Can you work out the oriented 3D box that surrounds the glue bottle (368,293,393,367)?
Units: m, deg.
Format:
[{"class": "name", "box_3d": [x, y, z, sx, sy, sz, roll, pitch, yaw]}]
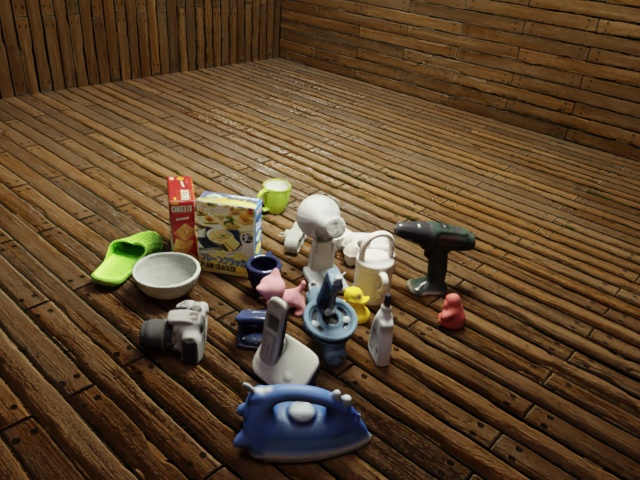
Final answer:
[{"class": "glue bottle", "box_3d": [0.140, 0.191, 1.262, 0.037, 0.173, 0.078, -3, 30, -13]}]

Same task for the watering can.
[{"class": "watering can", "box_3d": [0.136, 0.059, 1.473, 0.101, 0.194, 0.172, -18, 37, -34]}]

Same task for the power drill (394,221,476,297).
[{"class": "power drill", "box_3d": [0.291, 0.043, 1.510, 0.230, 0.208, 0.075, -4, 31, -15]}]

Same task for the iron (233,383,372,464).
[{"class": "iron", "box_3d": [-0.026, 0.317, 1.048, 0.258, 0.141, 0.118, 2, 30, -5]}]

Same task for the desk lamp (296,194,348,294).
[{"class": "desk lamp", "box_3d": [0.014, 0.005, 1.529, 0.118, 0.214, 0.202, -6, 31, -18]}]

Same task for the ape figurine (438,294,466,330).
[{"class": "ape figurine", "box_3d": [0.324, 0.171, 1.409, 0.078, 0.092, 0.075, -22, 39, -38]}]

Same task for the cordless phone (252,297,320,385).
[{"class": "cordless phone", "box_3d": [-0.067, 0.218, 1.172, 0.147, 0.185, 0.094, 25, 35, 31]}]

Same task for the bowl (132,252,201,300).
[{"class": "bowl", "box_3d": [-0.384, 0.101, 1.441, 0.167, 0.075, 0.167, 4, 30, -2]}]

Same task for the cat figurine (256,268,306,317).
[{"class": "cat figurine", "box_3d": [-0.095, 0.125, 1.399, 0.128, 0.118, 0.067, -2, 30, -12]}]

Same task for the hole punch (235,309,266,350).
[{"class": "hole punch", "box_3d": [-0.139, 0.189, 1.307, 0.108, 0.091, 0.101, 5, 30, 1]}]

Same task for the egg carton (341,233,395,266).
[{"class": "egg carton", "box_3d": [0.138, 0.028, 1.655, 0.150, 0.069, 0.107, 1, 30, -7]}]

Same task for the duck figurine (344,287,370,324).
[{"class": "duck figurine", "box_3d": [0.074, 0.153, 1.407, 0.104, 0.086, 0.077, 9, 30, 8]}]

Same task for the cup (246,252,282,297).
[{"class": "cup", "box_3d": [-0.143, 0.091, 1.475, 0.091, 0.095, 0.118, 7, 30, 4]}]

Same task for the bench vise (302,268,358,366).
[{"class": "bench vise", "box_3d": [0.004, 0.142, 1.281, 0.122, 0.220, 0.206, -16, 35, -32]}]

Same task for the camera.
[{"class": "camera", "box_3d": [-0.320, 0.192, 1.264, 0.137, 0.101, 0.143, 2, 30, -5]}]
